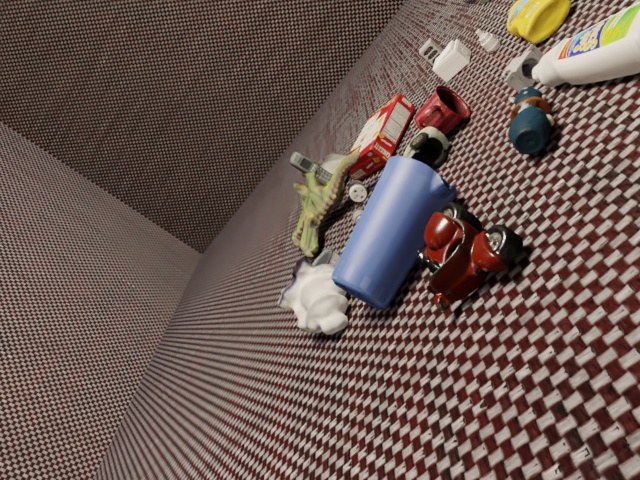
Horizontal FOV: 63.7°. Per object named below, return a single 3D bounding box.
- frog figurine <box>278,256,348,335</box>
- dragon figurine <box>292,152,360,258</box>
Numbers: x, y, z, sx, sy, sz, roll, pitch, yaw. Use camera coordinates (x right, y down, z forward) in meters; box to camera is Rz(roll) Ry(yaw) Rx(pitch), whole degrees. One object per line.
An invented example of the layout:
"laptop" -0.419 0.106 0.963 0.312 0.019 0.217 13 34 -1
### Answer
"frog figurine" 0.010 0.123 1.007 0.161 0.120 0.139 30 73 39
"dragon figurine" 0.004 -0.070 1.390 0.406 0.122 0.246 150 128 -67
